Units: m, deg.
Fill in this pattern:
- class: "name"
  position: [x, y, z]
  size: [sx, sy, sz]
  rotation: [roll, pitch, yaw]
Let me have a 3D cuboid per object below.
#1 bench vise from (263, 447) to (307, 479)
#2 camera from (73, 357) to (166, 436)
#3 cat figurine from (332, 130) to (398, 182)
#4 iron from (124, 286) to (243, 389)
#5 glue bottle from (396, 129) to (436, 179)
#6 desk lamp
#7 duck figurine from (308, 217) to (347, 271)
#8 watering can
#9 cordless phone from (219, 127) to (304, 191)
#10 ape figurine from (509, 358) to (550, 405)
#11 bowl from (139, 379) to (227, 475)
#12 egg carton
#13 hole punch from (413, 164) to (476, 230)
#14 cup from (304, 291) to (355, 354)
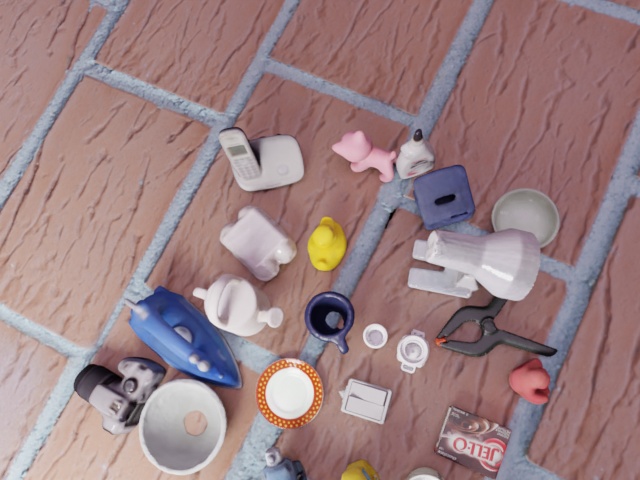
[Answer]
- class: "bench vise"
  position: [-0.065, 0.458, 0.936]
  size: [0.121, 0.220, 0.207]
  rotation: [-37, 73, -2]
- class: "camera"
  position: [-0.393, 0.279, 1.091]
  size: [0.136, 0.101, 0.143]
  rotation: [27, 81, 14]
- class: "cat figurine"
  position: [0.093, -0.176, 1.133]
  size: [0.127, 0.118, 0.067]
  rotation: [17, 78, 12]
- class: "iron"
  position: [-0.257, 0.191, 1.074]
  size: [0.258, 0.141, 0.119]
  rotation: [36, 83, 15]
- class: "glue bottle"
  position: [0.183, -0.169, 1.089]
  size: [0.078, 0.173, 0.037]
  rotation: [-25, 73, 1]
- class: "desk lamp"
  position: [0.260, 0.041, 1.003]
  size: [0.203, 0.214, 0.118]
  rotation: [9, 77, 10]
- class: "duck figurine"
  position: [0.010, 0.004, 1.114]
  size: [0.077, 0.086, 0.104]
  rotation: [8, 77, 10]
- class: "watering can"
  position: [-0.152, 0.117, 1.051]
  size: [0.172, 0.194, 0.101]
  rotation: [-6, 75, 7]
- class: "cordless phone"
  position: [-0.114, -0.172, 1.126]
  size: [0.147, 0.185, 0.094]
  rotation: [-13, 74, 5]
- class: "ape figurine"
  position: [0.373, 0.244, 0.997]
  size: [0.076, 0.092, 0.078]
  rotation: [14, 78, 11]
- class: "bowl"
  position: [-0.244, 0.345, 1.067]
  size: [0.167, 0.075, 0.167]
  rotation: [-2, 75, 8]
- class: "egg carton"
  position: [-0.122, 0.004, 1.141]
  size: [0.150, 0.069, 0.107]
  rotation: [42, 85, 16]
- class: "hole punch"
  position: [0.240, -0.081, 1.101]
  size: [0.108, 0.091, 0.101]
  rotation: [-18, 74, 3]
- class: "cup"
  position: [0.028, 0.159, 1.066]
  size: [0.091, 0.095, 0.117]
  rotation: [-26, 73, 1]
